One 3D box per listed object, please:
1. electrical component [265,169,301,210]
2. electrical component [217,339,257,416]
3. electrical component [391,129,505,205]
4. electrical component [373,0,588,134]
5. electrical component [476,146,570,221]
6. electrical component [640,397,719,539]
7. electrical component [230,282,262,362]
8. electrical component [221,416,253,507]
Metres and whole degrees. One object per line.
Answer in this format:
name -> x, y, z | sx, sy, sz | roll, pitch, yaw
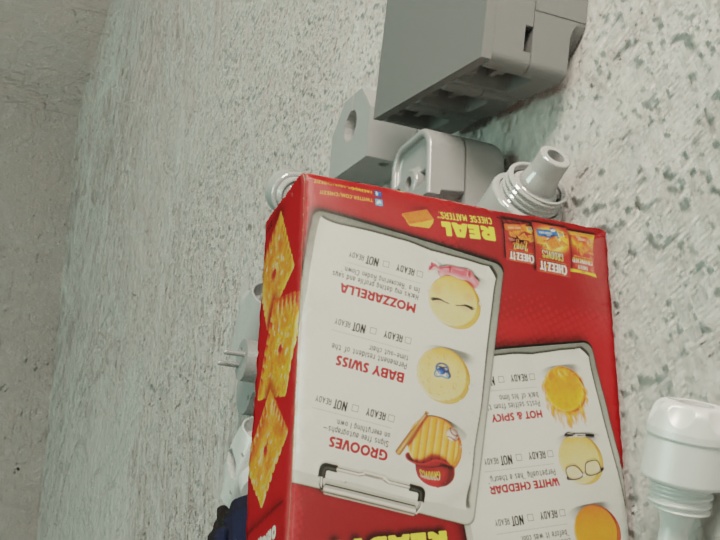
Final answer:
electrical component -> -0.061, -0.069, 0.984 | 0.062, 0.043, 0.043 | -150, 71, -67
electrical component -> -0.087, 0.081, 0.940 | 0.138, 0.074, 0.052 | 124, 148, -47
electrical component -> 0.055, -0.030, 0.643 | 0.054, 0.059, 0.095 | 146, 130, -62
electrical component -> 0.070, -0.143, 0.653 | 0.150, 0.062, 0.089 | 166, 112, -67
electrical component -> 0.090, -0.038, 0.579 | 0.043, 0.043, 0.062 | -102, 31, -44
electrical component -> 0.130, 0.084, 0.433 | 0.035, 0.035, 0.061 | -162, 79, -69
electrical component -> -0.094, 0.043, 1.018 | 0.079, 0.044, 0.077 | -109, 35, -52
electrical component -> -0.089, 0.182, 0.944 | 0.079, 0.043, 0.077 | -120, 44, -60
